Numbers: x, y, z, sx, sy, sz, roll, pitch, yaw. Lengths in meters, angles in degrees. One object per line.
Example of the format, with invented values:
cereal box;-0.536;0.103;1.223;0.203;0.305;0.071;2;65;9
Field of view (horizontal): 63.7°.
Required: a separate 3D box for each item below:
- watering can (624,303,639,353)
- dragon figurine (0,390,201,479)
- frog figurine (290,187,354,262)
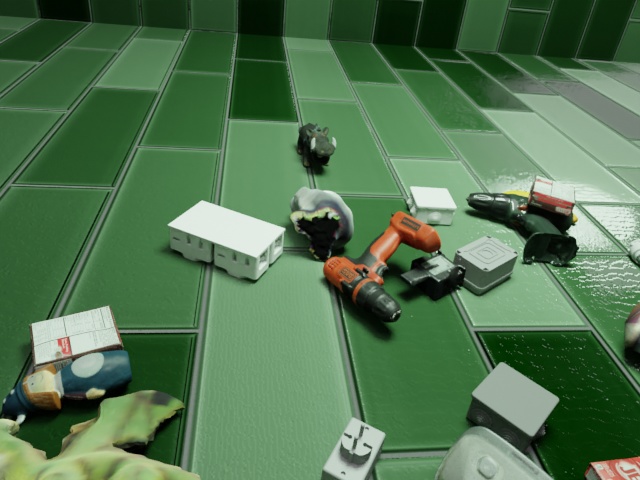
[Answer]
watering can;0.576;0.183;0.777;0.227;0.102;0.352;30;39;33
dragon figurine;-0.208;0.245;0.563;0.410;0.120;0.247;2;26;-8
frog figurine;0.003;-0.052;1.032;0.136;0.121;0.162;36;20;-15
